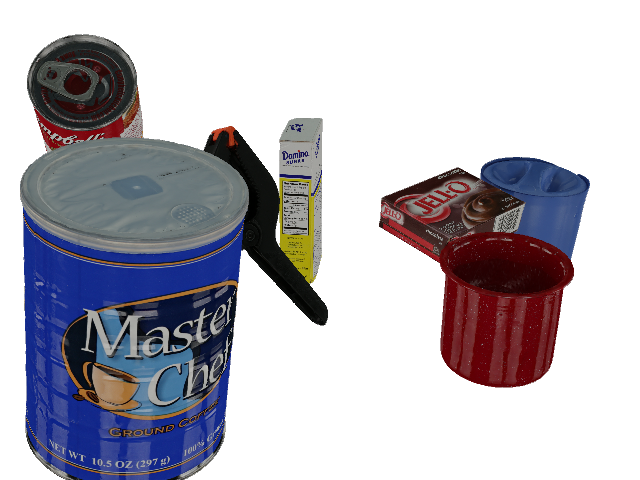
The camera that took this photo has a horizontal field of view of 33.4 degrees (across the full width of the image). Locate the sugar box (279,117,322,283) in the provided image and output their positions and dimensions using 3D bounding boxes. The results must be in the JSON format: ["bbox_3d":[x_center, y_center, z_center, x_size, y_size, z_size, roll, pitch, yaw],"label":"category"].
[{"bbox_3d":[-0.023,-0.047,1.245,0.048,0.176,0.093,1,22,7],"label":"sugar box"}]

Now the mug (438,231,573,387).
[{"bbox_3d":[0.124,0.045,0.770,0.093,0.081,0.117,-10,30,-19],"label":"mug"}]

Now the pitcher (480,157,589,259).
[{"bbox_3d":[0.248,0.026,1.355,0.149,0.243,0.145,5,24,1],"label":"pitcher"}]

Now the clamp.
[{"bbox_3d":[-0.066,0.000,0.993,0.164,0.210,0.036,-4,0,-37],"label":"clamp"}]

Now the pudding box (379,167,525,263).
[{"bbox_3d":[0.126,-0.025,1.030,0.113,0.039,0.090,-21,40,-38],"label":"pudding box"}]

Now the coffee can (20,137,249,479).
[{"bbox_3d":[-0.092,0.034,0.518,0.102,0.140,0.103,6,29,-4],"label":"coffee can"}]

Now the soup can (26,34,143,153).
[{"bbox_3d":[-0.154,-0.082,0.711,0.068,0.068,0.102,0,-21,-7],"label":"soup can"}]
